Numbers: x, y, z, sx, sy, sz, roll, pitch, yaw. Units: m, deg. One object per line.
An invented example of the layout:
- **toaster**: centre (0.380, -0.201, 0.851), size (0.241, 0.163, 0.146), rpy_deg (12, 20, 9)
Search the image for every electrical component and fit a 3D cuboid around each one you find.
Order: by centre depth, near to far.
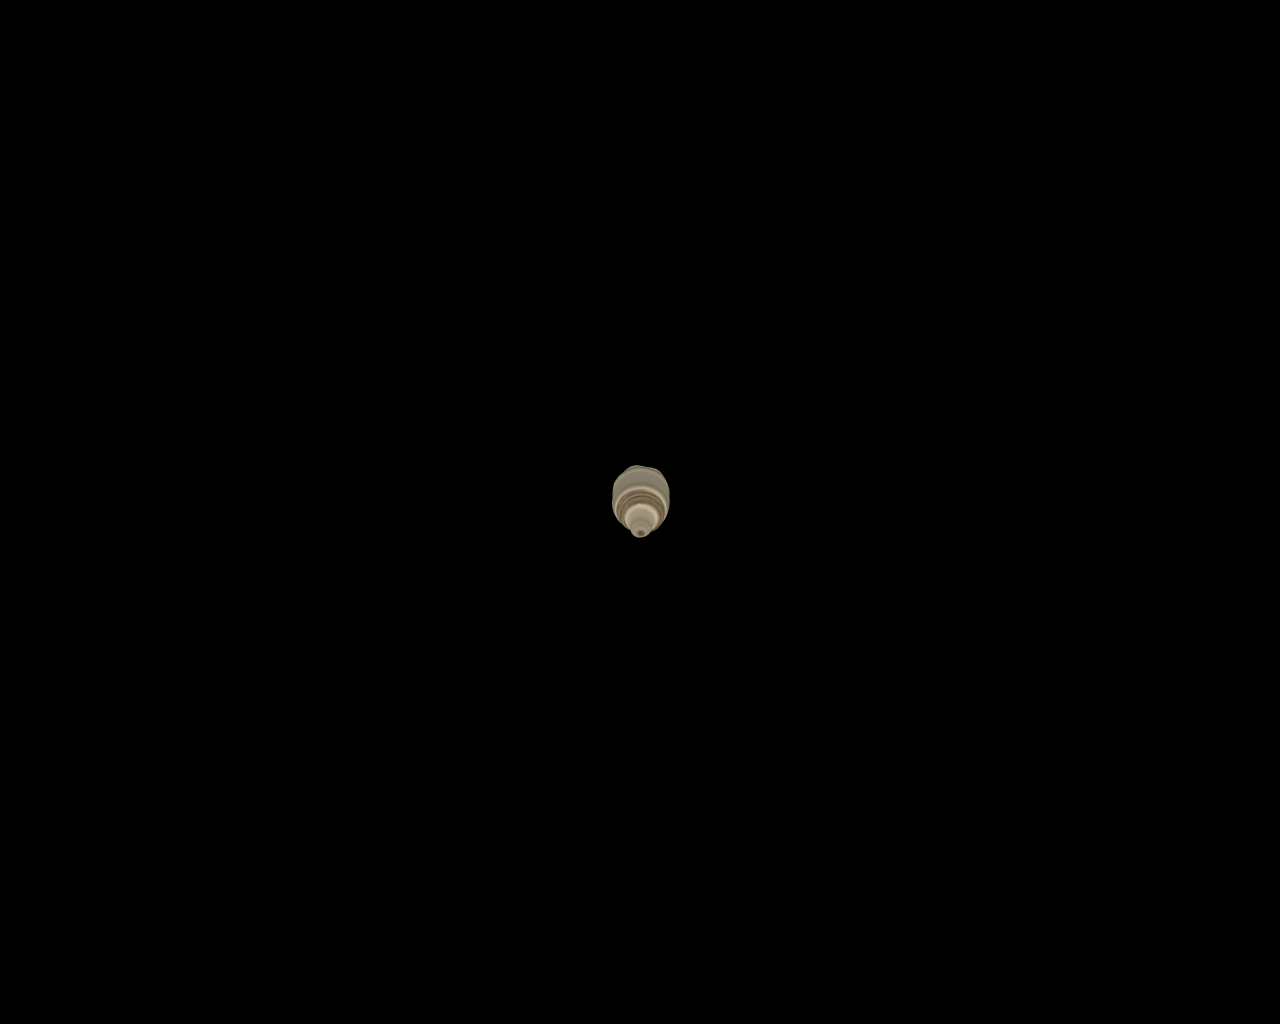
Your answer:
- **electrical component**: centre (0.001, -0.003, 0.650), size (0.035, 0.035, 0.061), rpy_deg (0, 30, 0)
